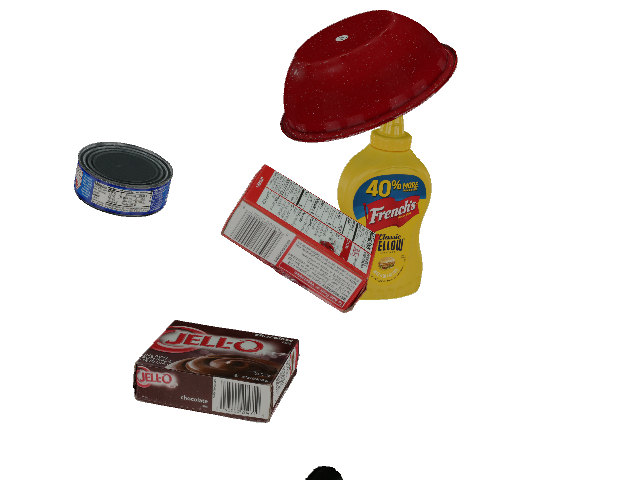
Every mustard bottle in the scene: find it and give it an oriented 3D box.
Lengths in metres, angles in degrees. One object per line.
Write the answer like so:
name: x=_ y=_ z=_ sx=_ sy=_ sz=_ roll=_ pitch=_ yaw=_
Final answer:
mustard bottle: x=0.064 y=-0.036 z=1.082 sx=0.096 sy=0.192 sz=0.058 roll=-2 pitch=22 yaw=-18

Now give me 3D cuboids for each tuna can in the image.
tuna can: x=-0.178 y=-0.055 z=0.965 sx=0.086 sy=0.034 sz=0.086 roll=13 pitch=27 yaw=-7

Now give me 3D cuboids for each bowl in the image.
bowl: x=0.030 y=-0.148 z=0.897 sx=0.162 sy=0.055 sz=0.162 roll=-21 pitch=27 yaw=11

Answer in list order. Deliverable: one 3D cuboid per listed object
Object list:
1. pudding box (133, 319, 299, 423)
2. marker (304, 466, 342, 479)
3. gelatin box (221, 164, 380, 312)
pudding box: x=-0.082 y=0.103 z=0.857 sx=0.113 sy=0.039 sz=0.090 roll=10 pitch=21 yaw=10
marker: x=-0.023 y=0.130 z=0.460 sx=0.020 sy=0.020 sz=0.120 roll=0 pitch=17 yaw=31
gelatin box: x=-0.010 y=-0.002 z=0.642 sx=0.089 sy=0.030 sz=0.073 roll=33 pitch=21 yaw=-5
